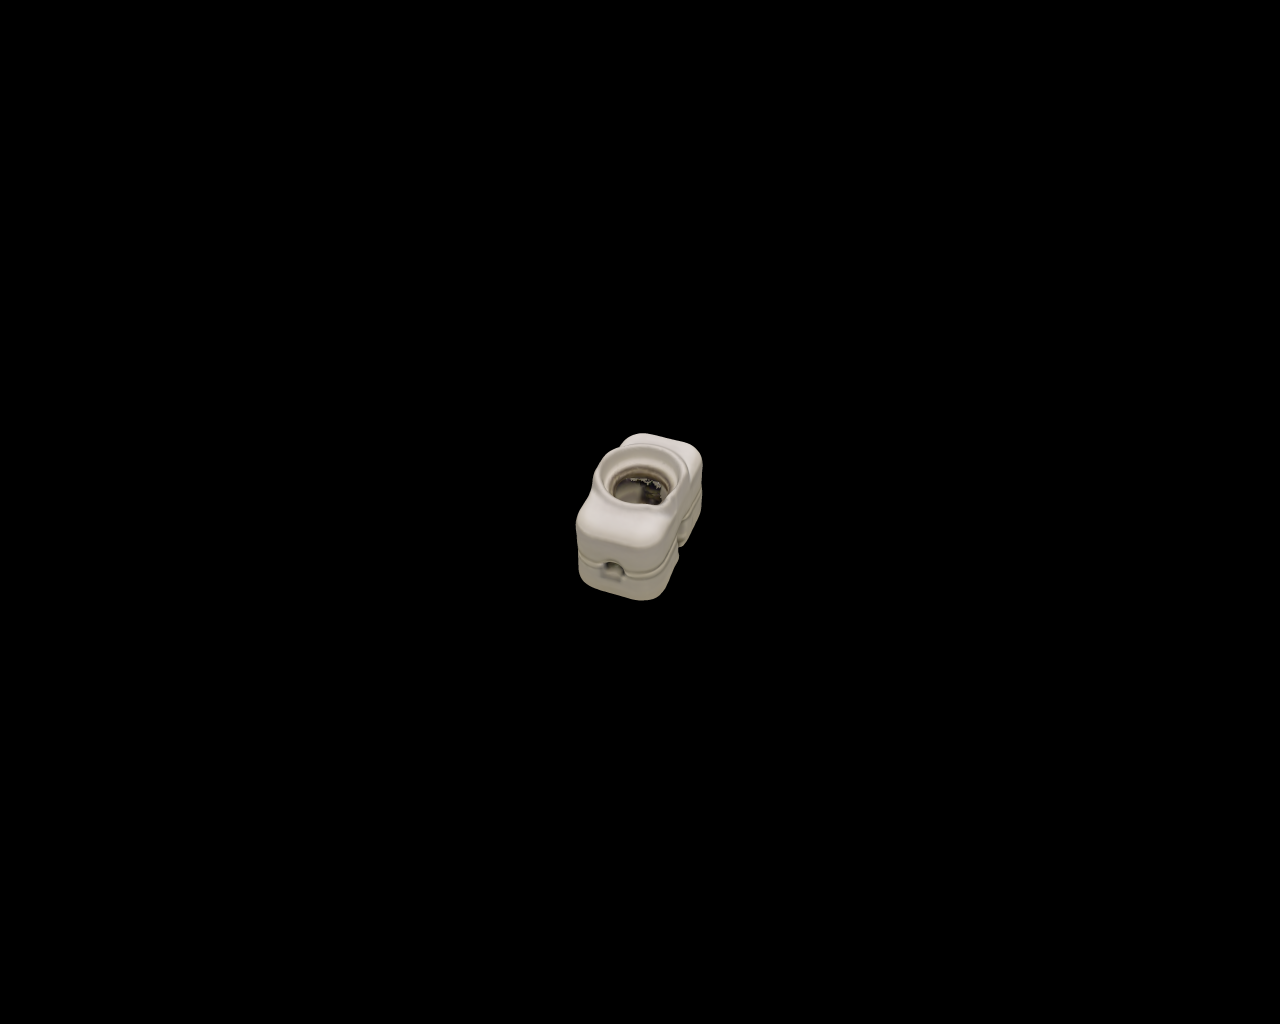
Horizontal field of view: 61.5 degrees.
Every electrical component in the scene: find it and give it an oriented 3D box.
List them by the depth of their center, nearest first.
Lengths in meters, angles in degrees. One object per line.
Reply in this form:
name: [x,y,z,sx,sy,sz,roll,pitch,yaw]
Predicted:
electrical component: [0.001,-0.003,0.650,0.054,0.059,0.095,15,47,15]
